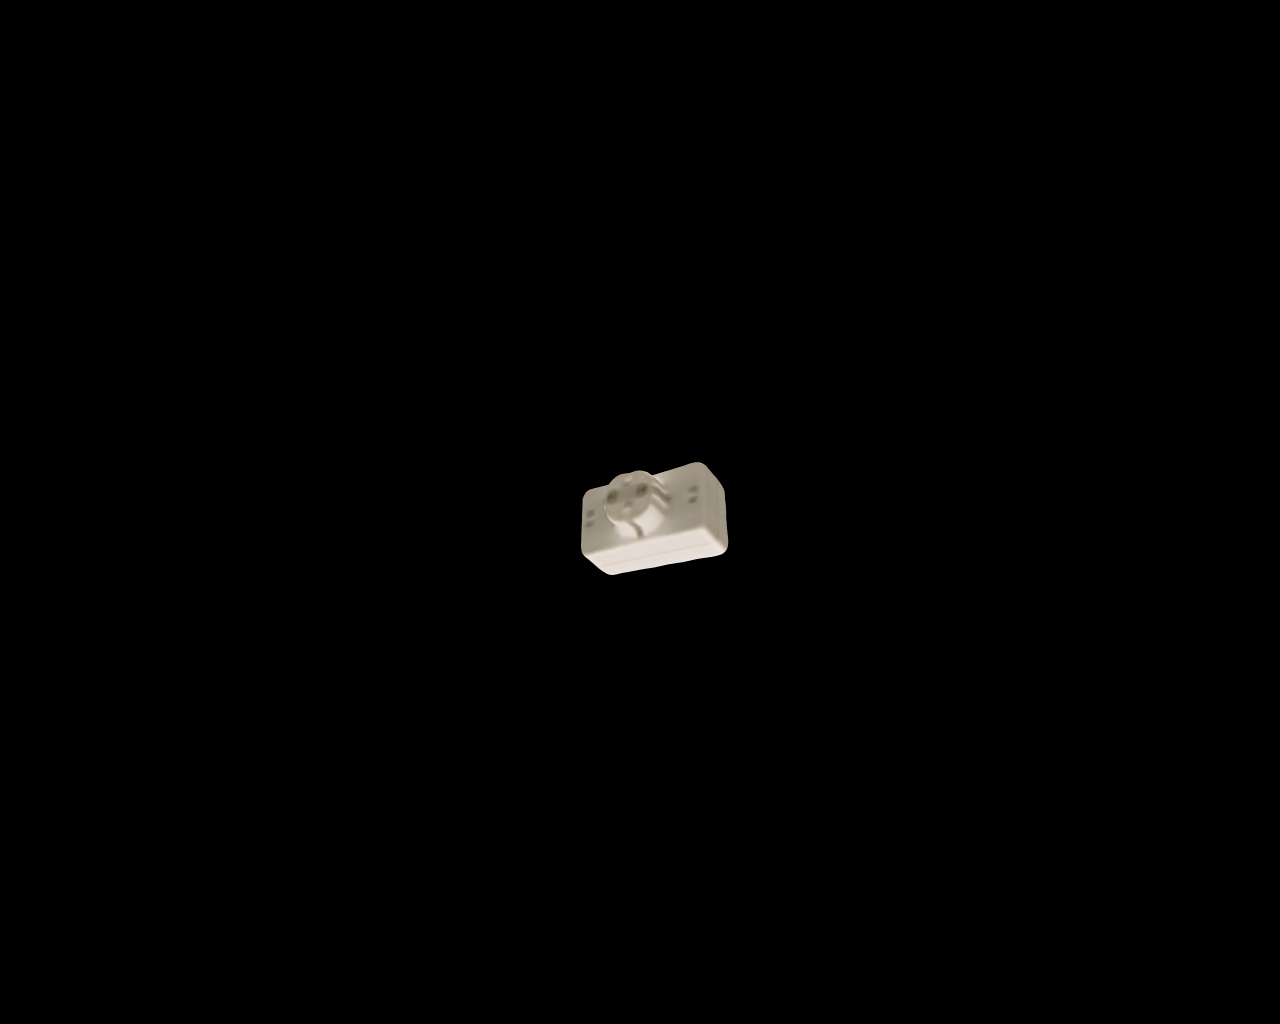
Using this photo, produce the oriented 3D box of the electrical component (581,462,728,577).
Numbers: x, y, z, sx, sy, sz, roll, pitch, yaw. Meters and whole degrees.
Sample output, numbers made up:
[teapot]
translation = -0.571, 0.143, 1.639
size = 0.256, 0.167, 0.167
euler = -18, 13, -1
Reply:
[electrical component]
translation = 0.001, -0.003, 0.650
size = 0.083, 0.047, 0.075
euler = -13, -32, 22
